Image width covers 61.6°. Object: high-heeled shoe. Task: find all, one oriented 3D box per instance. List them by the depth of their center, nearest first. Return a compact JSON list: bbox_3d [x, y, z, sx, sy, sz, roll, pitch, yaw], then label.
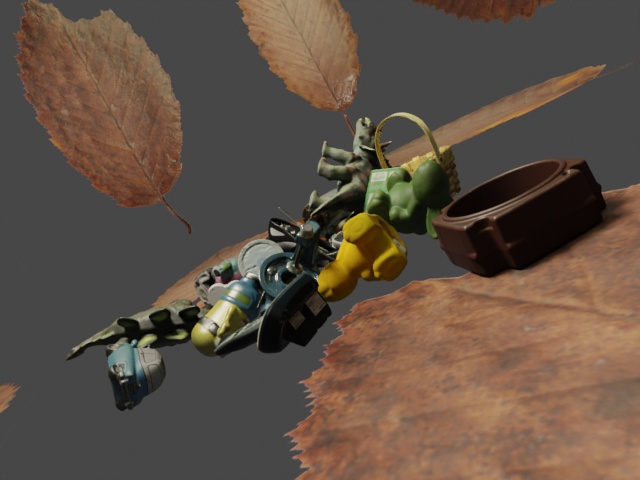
[{"bbox_3d":[-0.002,-0.004,1.183,0.249,0.145,0.086,-14,14,32],"label":"high-heeled shoe"}]

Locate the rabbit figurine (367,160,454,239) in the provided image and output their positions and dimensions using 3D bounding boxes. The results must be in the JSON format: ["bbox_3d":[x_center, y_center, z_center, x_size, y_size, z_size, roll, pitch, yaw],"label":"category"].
[{"bbox_3d":[0.189,-0.075,1.022,0.121,0.159,0.170,-36,-7,-28],"label":"rabbit figurine"}]

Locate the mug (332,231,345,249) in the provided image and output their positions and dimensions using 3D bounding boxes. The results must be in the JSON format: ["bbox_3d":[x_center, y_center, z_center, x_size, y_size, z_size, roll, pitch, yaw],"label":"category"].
[{"bbox_3d":[0.086,0.003,1.085,0.110,0.080,0.107,5,26,25],"label":"mug"}]

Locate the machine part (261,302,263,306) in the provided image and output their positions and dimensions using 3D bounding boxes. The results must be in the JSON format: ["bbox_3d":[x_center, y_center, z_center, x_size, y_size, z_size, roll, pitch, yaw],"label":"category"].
[{"bbox_3d":[-0.172,0.165,1.106,0.139,0.039,0.084,-50,18,-25],"label":"machine part"}]

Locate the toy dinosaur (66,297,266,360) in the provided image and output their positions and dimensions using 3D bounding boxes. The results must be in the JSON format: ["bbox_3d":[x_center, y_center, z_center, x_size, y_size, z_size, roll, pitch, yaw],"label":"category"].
[{"bbox_3d":[-0.328,0.190,1.198,0.472,0.105,0.198,-16,-2,-11],"label":"toy dinosaur"}]

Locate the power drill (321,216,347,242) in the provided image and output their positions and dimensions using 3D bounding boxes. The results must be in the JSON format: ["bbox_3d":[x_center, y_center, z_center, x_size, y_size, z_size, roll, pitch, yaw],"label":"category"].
[{"bbox_3d":[0.079,-0.070,1.555,0.232,0.086,0.207,-27,13,24],"label":"power drill"}]

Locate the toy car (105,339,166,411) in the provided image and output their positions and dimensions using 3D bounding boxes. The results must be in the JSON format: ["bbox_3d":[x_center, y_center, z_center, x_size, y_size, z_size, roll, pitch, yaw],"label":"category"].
[{"bbox_3d":[-0.353,0.253,1.038,0.103,0.109,0.162,-14,12,-22],"label":"toy car"}]

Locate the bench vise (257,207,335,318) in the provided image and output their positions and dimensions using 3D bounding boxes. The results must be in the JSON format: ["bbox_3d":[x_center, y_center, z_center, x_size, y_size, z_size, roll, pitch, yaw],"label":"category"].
[{"bbox_3d":[-0.036,0.043,1.017,0.224,0.129,0.240,-46,-18,-40],"label":"bench vise"}]

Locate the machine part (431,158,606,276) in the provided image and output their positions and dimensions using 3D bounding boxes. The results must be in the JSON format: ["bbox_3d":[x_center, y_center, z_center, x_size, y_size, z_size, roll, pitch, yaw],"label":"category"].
[{"bbox_3d":[0.277,-0.039,0.774,0.201,0.087,0.201,-31,10,-3],"label":"machine part"}]

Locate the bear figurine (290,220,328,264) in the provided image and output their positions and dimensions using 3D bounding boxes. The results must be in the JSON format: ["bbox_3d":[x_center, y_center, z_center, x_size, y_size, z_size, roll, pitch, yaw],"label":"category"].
[{"bbox_3d":[-0.033,0.024,1.361,0.120,0.131,0.196,-31,27,-4],"label":"bear figurine"}]

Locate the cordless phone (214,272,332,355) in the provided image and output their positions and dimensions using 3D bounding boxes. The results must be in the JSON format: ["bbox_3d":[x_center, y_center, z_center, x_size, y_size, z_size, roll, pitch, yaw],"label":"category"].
[{"bbox_3d":[-0.086,0.141,0.910,0.184,0.088,0.146,-28,8,34],"label":"cordless phone"}]

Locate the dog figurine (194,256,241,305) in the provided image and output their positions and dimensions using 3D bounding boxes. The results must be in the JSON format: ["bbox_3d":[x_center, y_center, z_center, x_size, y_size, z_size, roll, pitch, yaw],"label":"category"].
[{"bbox_3d":[-0.228,0.092,1.534,0.192,0.108,0.219,-24,6,42],"label":"dog figurine"}]

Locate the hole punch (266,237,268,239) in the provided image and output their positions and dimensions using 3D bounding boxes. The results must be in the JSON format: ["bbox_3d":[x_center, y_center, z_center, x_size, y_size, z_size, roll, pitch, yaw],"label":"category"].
[{"bbox_3d":[-0.083,0.019,1.595,0.116,0.092,0.142,11,33,39],"label":"hole punch"}]

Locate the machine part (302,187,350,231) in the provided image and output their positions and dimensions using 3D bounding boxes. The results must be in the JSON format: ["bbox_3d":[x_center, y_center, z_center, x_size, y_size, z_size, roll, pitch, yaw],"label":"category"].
[{"bbox_3d":[0.027,-0.081,1.363,0.079,0.079,0.243,-23,8,34],"label":"machine part"}]

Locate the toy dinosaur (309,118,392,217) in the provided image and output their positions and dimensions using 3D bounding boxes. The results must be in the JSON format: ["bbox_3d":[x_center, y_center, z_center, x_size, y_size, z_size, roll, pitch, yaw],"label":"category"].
[{"bbox_3d":[0.083,-0.142,1.295,0.192,0.131,0.405,11,41,-1],"label":"toy dinosaur"}]

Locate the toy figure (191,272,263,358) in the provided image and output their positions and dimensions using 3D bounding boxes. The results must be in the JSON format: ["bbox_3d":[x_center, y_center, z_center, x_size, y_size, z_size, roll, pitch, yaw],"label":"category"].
[{"bbox_3d":[-0.170,0.143,1.028,0.089,0.082,0.180,5,53,36],"label":"toy figure"}]

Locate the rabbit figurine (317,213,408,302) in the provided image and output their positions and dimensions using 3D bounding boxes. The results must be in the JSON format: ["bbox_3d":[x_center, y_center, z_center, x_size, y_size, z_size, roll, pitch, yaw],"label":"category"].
[{"bbox_3d":[0.060,0.036,0.955,0.173,0.122,0.162,-46,5,12],"label":"rabbit figurine"}]

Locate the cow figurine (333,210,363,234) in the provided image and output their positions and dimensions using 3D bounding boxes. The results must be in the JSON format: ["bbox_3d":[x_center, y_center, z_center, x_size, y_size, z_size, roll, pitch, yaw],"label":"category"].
[{"bbox_3d":[0.128,-0.061,1.349,0.127,0.085,0.195,-30,5,34],"label":"cow figurine"}]
